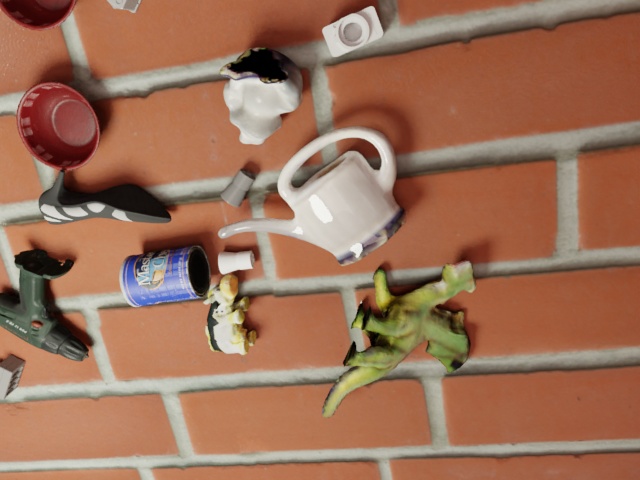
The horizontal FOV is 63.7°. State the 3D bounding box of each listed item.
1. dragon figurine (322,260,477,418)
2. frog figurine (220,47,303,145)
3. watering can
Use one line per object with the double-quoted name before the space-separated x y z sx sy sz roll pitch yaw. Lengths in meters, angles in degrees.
"dragon figurine" 0.173 0.201 0.983 0.242 0.124 0.404 17 111 -7
"frog figurine" -0.096 -0.242 0.888 0.137 0.125 0.156 -3 145 0
"watering can" 0.003 -0.046 0.918 0.345 0.105 0.223 -37 100 16
